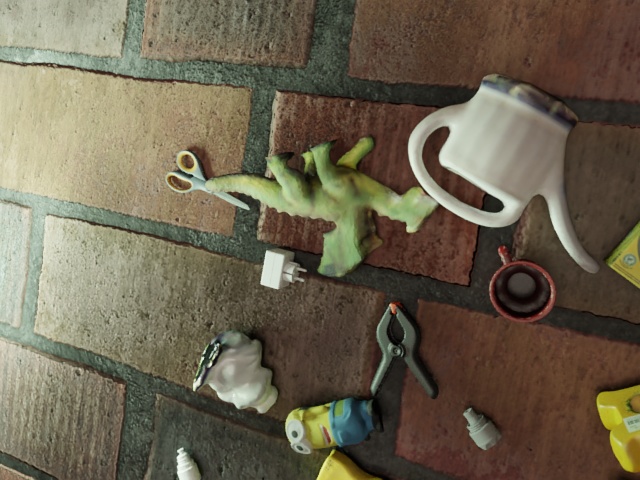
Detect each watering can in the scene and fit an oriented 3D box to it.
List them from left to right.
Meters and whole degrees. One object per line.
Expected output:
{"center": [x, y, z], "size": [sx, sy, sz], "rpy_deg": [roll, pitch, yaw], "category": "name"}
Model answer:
{"center": [0.312, -0.112, 0.789], "size": [0.348, 0.105, 0.222], "rpy_deg": [30, 102, 5], "category": "watering can"}

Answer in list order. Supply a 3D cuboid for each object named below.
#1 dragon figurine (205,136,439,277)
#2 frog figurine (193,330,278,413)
{"center": [0.003, -0.046, 0.911], "size": [0.408, 0.123, 0.242], "rpy_deg": [-13, 96, 22], "category": "dragon figurine"}
{"center": [-0.148, 0.253, 0.993], "size": [0.158, 0.124, 0.137], "rpy_deg": [27, 95, -19], "category": "frog figurine"}
